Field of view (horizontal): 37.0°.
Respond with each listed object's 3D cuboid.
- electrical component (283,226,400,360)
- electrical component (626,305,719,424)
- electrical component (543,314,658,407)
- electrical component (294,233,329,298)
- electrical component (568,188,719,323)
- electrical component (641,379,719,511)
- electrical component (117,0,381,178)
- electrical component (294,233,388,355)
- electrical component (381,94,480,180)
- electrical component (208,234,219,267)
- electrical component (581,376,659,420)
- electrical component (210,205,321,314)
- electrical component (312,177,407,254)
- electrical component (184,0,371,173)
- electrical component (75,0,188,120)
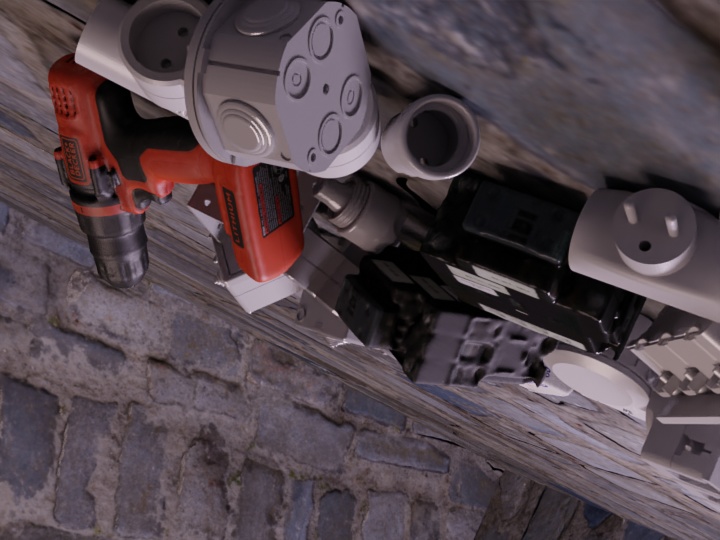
[{"bbox_3d":[0.000,0.000,0.824,0.138,0.073,0.052,38,-178,-10],"label":"electrical component"},{"bbox_3d":[0.195,0.042,0.576,0.063,0.078,0.121,41,172,3],"label":"electrical component"},{"bbox_3d":[0.175,0.060,0.765,0.080,0.051,0.080,26,163,9],"label":"electrical component"},{"bbox_3d":[-0.022,0.009,1.013,0.096,0.061,0.062,29,170,-21],"label":"electrical component"},{"bbox_3d":[0.138,-0.014,0.497,0.077,0.044,0.079,21,170,26],"label":"electrical component"},{"bbox_3d":[0.267,0.121,0.763,0.062,0.089,0.150,16,167,47],"label":"electrical component"},{"bbox_3d":[-0.054,-0.091,0.562,0.138,0.052,0.073,25,171,8],"label":"electrical component"},{"bbox_3d":[-0.007,0.018,0.909,0.048,0.099,0.100,16,178,-34],"label":"electrical component"},{"bbox_3d":[0.032,-0.063,0.525,0.040,0.040,0.046,28,176,-13],"label":"electrical component"},{"bbox_3d":[-0.111,-0.037,0.958,0.052,0.073,0.138,24,171,11],"label":"electrical component"},{"bbox_3d":[0.212,0.082,0.821,0.089,0.050,0.056,22,170,27],"label":"electrical component"},{"bbox_3d":[-0.080,-0.014,0.884,0.061,0.096,0.061,59,-171,-54],"label":"electrical component"},{"bbox_3d":[-0.003,-0.042,0.728,0.062,0.043,0.043,31,170,-23],"label":"electrical component"},{"bbox_3d":[-0.035,-0.083,0.474,0.051,0.080,0.080,14,167,29],"label":"electrical component"},{"bbox_3d":[-0.113,-0.117,0.606,0.081,0.043,0.043,27,171,-7],"label":"electrical component"}]
